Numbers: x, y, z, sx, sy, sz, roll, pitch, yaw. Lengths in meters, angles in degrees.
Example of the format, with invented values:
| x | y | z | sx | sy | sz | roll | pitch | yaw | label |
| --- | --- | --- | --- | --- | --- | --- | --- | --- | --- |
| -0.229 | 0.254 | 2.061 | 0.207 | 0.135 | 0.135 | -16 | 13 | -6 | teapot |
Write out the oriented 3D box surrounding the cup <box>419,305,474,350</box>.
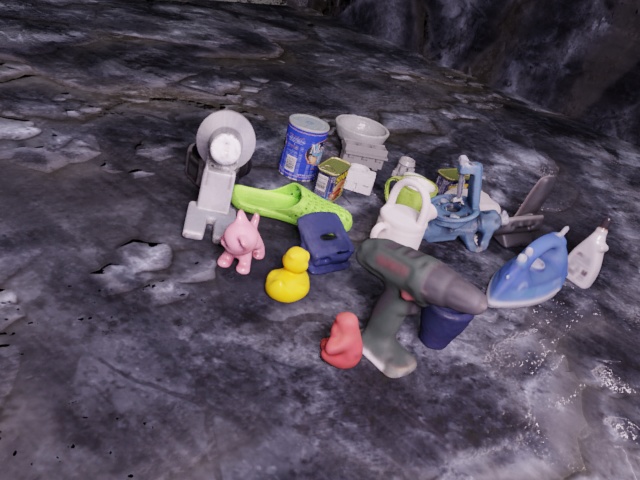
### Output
| x | y | z | sx | sy | sz | roll | pitch | yaw | label |
| --- | --- | --- | --- | --- | --- | --- | --- | --- | --- |
| 0.220 | 0.140 | 0.995 | 0.118 | 0.095 | 0.091 | -3 | 35 | -30 | cup |

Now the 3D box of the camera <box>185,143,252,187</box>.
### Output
| x | y | z | sx | sy | sz | roll | pitch | yaw | label |
| --- | --- | --- | --- | --- | --- | --- | --- | --- | --- |
| -0.215 | -0.172 | 1.293 | 0.137 | 0.101 | 0.142 | -12 | 40 | -39 | camera |

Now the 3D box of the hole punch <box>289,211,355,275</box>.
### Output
| x | y | z | sx | sy | sz | roll | pitch | yaw | label |
| --- | --- | --- | --- | --- | --- | --- | --- | --- | --- |
| 0.010 | 0.004 | 1.121 | 0.109 | 0.091 | 0.100 | -10 | 39 | -38 | hole punch |

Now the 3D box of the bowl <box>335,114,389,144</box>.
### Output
| x | y | z | sx | sy | sz | roll | pitch | yaw | label |
| --- | --- | --- | --- | --- | --- | --- | --- | --- | --- |
| 0.120 | -0.312 | 1.718 | 0.167 | 0.075 | 0.167 | 12 | 30 | -7 | bowl |

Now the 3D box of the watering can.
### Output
| x | y | z | sx | sy | sz | roll | pitch | yaw | label |
| --- | --- | --- | --- | --- | --- | --- | --- | --- | --- |
| 0.169 | -0.037 | 1.165 | 0.100 | 0.194 | 0.173 | 26 | 31 | 16 | watering can |

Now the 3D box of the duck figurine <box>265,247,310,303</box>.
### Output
| x | y | z | sx | sy | sz | roll | pitch | yaw | label |
| --- | --- | --- | --- | --- | --- | --- | --- | --- | --- |
| -0.050 | 0.054 | 1.012 | 0.077 | 0.086 | 0.105 | 26 | 31 | 16 | duck figurine |

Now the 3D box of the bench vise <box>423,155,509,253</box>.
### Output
| x | y | z | sx | sy | sz | roll | pitch | yaw | label |
| --- | --- | --- | --- | --- | --- | --- | --- | --- | --- |
| 0.338 | -0.088 | 1.309 | 0.208 | 0.220 | 0.121 | -2 | 35 | -29 | bench vise |

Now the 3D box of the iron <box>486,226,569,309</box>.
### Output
| x | y | z | sx | sy | sz | roll | pitch | yaw | label |
| --- | --- | --- | --- | --- | --- | --- | --- | --- | --- |
| 0.446 | 0.052 | 1.208 | 0.259 | 0.141 | 0.118 | -17 | 44 | -44 | iron |

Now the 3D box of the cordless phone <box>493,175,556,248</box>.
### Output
| x | y | z | sx | sy | sz | roll | pitch | yaw | label |
| --- | --- | --- | --- | --- | --- | --- | --- | --- | --- |
| 0.496 | -0.079 | 1.407 | 0.148 | 0.185 | 0.093 | -9 | 38 | -37 | cordless phone |

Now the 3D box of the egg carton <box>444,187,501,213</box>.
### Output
| x | y | z | sx | sy | sz | roll | pitch | yaw | label |
| --- | --- | --- | --- | --- | --- | --- | --- | --- | --- |
| 0.387 | -0.084 | 1.477 | 0.151 | 0.069 | 0.107 | 2 | 33 | -24 | egg carton |

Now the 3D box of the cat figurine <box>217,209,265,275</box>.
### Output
| x | y | z | sx | sy | sz | roll | pitch | yaw | label |
| --- | --- | --- | --- | --- | --- | --- | --- | --- | --- |
| -0.138 | -0.005 | 1.036 | 0.067 | 0.118 | 0.128 | 20 | 30 | 7 | cat figurine |

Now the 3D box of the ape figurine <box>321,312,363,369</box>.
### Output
| x | y | z | sx | sy | sz | roll | pitch | yaw | label |
| --- | --- | --- | --- | --- | --- | --- | --- | --- | --- |
| 0.035 | 0.150 | 0.890 | 0.076 | 0.092 | 0.078 | 32 | 33 | 25 | ape figurine |

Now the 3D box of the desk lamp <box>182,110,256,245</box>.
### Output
| x | y | z | sx | sy | sz | roll | pitch | yaw | label |
| --- | --- | --- | --- | --- | --- | --- | --- | --- | --- |
| -0.193 | -0.132 | 1.124 | 0.118 | 0.213 | 0.203 | 9 | 31 | -12 | desk lamp |

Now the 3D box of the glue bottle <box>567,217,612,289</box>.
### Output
| x | y | z | sx | sy | sz | roll | pitch | yaw | label |
| --- | --- | --- | --- | --- | --- | --- | --- | --- | --- |
| 0.620 | 0.023 | 1.310 | 0.037 | 0.173 | 0.078 | -7 | 37 | -34 | glue bottle |

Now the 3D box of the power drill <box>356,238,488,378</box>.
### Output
| x | y | z | sx | sy | sz | roll | pitch | yaw | label |
| --- | --- | --- | --- | --- | --- | --- | --- | --- | --- |
| 0.136 | 0.107 | 0.894 | 0.076 | 0.208 | 0.228 | -14 | 42 | -41 | power drill |
